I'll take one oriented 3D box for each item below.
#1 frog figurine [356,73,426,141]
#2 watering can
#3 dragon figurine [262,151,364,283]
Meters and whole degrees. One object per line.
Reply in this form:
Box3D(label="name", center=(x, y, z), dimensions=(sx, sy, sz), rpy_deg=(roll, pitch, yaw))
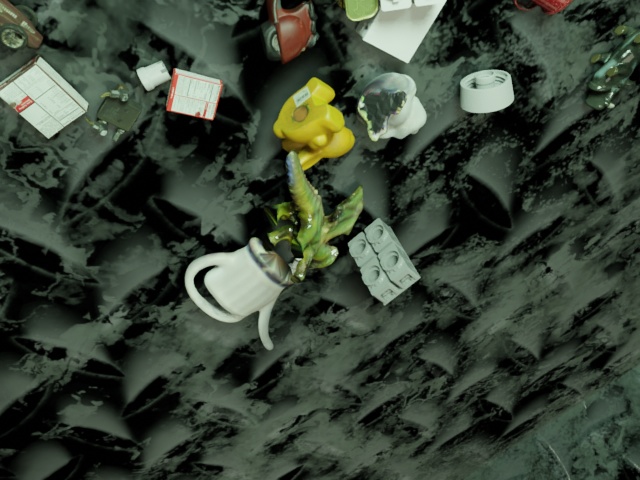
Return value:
Box3D(label="frog figurine", center=(0.153, -0.270, 1.049), dimensions=(0.161, 0.124, 0.135), rpy_deg=(-21, 135, -53))
Box3D(label="watering can", center=(-0.157, 0.128, 1.229), dimensions=(0.223, 0.106, 0.342), rpy_deg=(-37, 127, 10))
Box3D(label="dragon figurine", center=(0.003, -0.057, 1.136), dimensions=(0.246, 0.123, 0.400), rpy_deg=(-31, 148, -35))
